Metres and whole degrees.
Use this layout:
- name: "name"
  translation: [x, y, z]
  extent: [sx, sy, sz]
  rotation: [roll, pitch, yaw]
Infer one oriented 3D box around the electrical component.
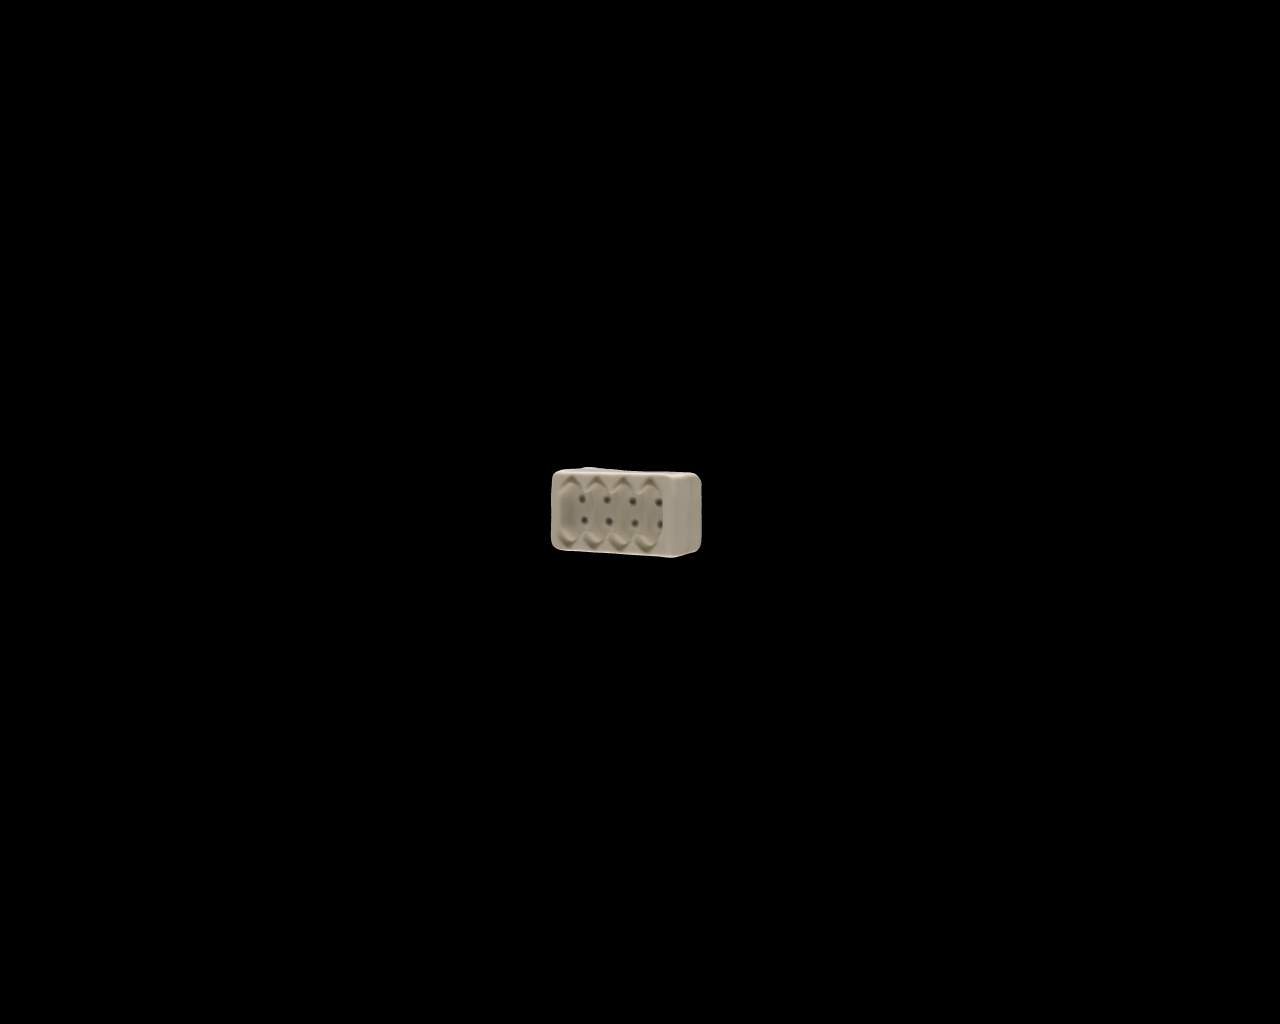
- name: "electrical component"
  translation: [0.001, -0.003, 0.650]
  extent: [0.083, 0.047, 0.076]
  rotation: [4, 8, 29]
